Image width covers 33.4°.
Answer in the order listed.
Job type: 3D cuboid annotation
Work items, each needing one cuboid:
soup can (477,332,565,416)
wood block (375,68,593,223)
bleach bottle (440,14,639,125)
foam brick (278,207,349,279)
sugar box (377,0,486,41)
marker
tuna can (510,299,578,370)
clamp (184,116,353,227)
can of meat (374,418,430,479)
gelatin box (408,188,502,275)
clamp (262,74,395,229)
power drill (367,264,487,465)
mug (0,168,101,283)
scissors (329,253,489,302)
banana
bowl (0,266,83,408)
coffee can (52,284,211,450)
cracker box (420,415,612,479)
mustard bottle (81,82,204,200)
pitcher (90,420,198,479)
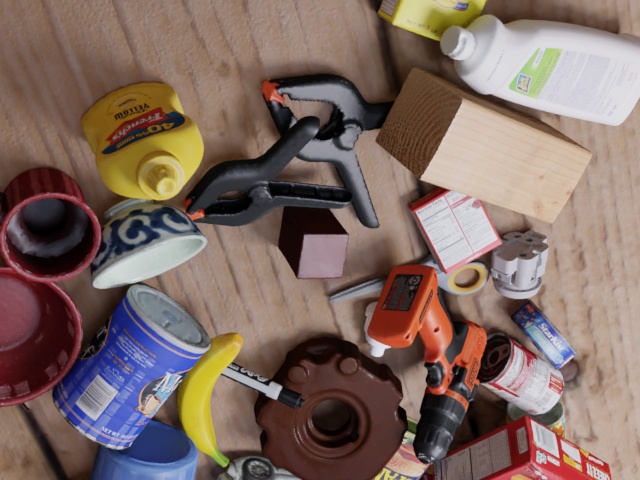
[{"bbox_3d":[0.241,0.165,1.302,0.102,0.068,0.068,32,101,-28],"label":"soup can"},{"bbox_3d":[0.173,-0.096,1.111,0.205,0.091,0.090,15,110,-38],"label":"wood block"},{"bbox_3d":[0.230,-0.186,1.098,0.250,0.068,0.103,8,115,-35],"label":"bleach bottle"},{"bbox_3d":[-0.007,0.001,1.126,0.051,0.078,0.053,1,115,-19],"label":"foam brick"},{"bbox_3d":[0.134,-0.287,1.050,0.093,0.048,0.176,12,112,-27],"label":"sugar box"},{"bbox_3d":[-0.073,0.156,1.175,0.121,0.020,0.020,24,110,10],"label":"marker"},{"bbox_3d":[0.268,0.114,1.279,0.034,0.086,0.086,-41,122,5],"label":"tuna can"},{"bbox_3d":[-0.052,-0.051,1.088,0.172,0.039,0.120,-23,127,16],"label":"clamp"},{"bbox_3d":[0.088,0.260,1.306,0.102,0.057,0.084,28,101,-29],"label":"can of meat"},{"bbox_3d":[0.150,-0.017,1.192,0.073,0.030,0.089,-30,104,-4],"label":"gelatin box"},{"bbox_3d":[0.034,-0.120,1.104,0.209,0.036,0.164,32,100,-34],"label":"clamp"},{"bbox_3d":[0.119,0.132,1.190,0.187,0.057,0.184,57,44,-41],"label":"power drill"},{"bbox_3d":[-0.272,-0.021,1.016,0.117,0.081,0.093,14,110,-26],"label":"mug"},{"bbox_3d":[0.115,0.051,1.232,0.201,0.016,0.096,-30,122,-3],"label":"scissors"},{"bbox_3d":[-0.123,0.167,1.173,0.069,0.037,0.198,13,128,5],"label":"banana"},{"bbox_3d":[-0.322,0.086,1.068,0.162,0.055,0.162,-8,118,-16],"label":"bowl"},{"bbox_3d":[-0.196,0.131,1.109,0.102,0.103,0.140,33,101,-30],"label":"coffee can"},{"bbox_3d":[0.228,0.314,1.323,0.164,0.072,0.214,32,130,-30],"label":"cracker box"},{"bbox_3d":[-0.156,-0.083,0.961,0.096,0.192,0.058,-21,121,-9],"label":"mustard bottle"},{"bbox_3d":[-0.222,0.325,1.192,0.149,0.145,0.243,2,112,-34],"label":"pitcher"}]
